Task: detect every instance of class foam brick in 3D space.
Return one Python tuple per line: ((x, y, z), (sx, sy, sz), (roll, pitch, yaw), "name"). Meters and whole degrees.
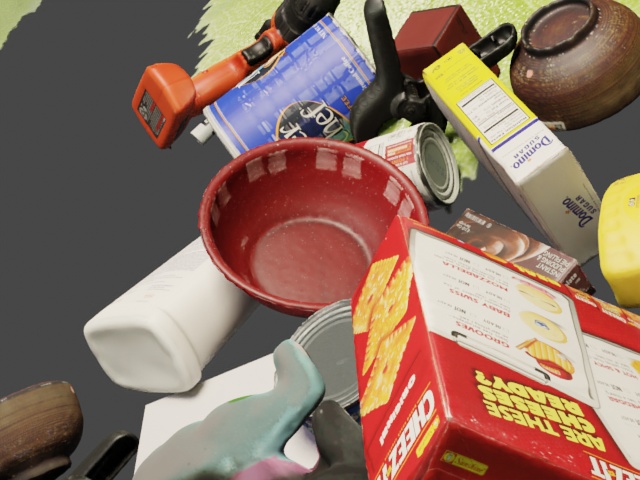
((0.104, -0.148, 0.883), (0.051, 0.078, 0.053), (0, 50, 45), "foam brick")

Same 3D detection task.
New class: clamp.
((-0.216, 0.229, 0.796), (0.210, 0.036, 0.164), (-16, 50, 34), "clamp")
((0.081, -0.115, 0.841), (0.120, 0.172, 0.039), (9, 45, -3), "clamp")

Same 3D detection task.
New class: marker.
((-0.085, -0.146, 1.108), (0.121, 0.020, 0.020), (-45, 35, -7), "marker")

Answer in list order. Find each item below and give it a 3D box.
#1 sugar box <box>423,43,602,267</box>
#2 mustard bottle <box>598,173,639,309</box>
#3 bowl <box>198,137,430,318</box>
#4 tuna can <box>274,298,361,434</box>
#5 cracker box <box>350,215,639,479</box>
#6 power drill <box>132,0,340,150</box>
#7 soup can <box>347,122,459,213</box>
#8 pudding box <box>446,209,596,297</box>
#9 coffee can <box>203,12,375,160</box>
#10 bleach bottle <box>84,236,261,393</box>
((0.137, -0.063, 0.745), (0.048, 0.093, 0.176), (-37, 36, 5), "sugar box")
((0.260, -0.019, 0.609), (0.192, 0.058, 0.096), (-15, 31, 31), "mustard bottle")
((-0.005, 0.001, 0.762), (0.162, 0.055, 0.162), (2, 50, -2), "bowl")
((0.016, 0.079, 0.644), (0.086, 0.033, 0.086), (-25, 38, 21), "tuna can")
((0.103, 0.082, 0.511), (0.213, 0.164, 0.072), (-92, 26, -67), "cracker box")
((-0.075, -0.164, 0.987), (0.187, 0.057, 0.185), (-31, -6, -25), "power drill")
((0.048, -0.046, 0.831), (0.102, 0.068, 0.068), (-15, 42, 31), "soup can")
((0.111, 0.037, 0.705), (0.090, 0.039, 0.114), (-47, 34, -8), "pudding box")
((-0.017, -0.116, 0.938), (0.140, 0.102, 0.103), (-37, 35, 4), "coffee can")
((-0.064, 0.017, 0.830), (0.103, 0.068, 0.250), (-7, 28, 44), "bleach bottle")
